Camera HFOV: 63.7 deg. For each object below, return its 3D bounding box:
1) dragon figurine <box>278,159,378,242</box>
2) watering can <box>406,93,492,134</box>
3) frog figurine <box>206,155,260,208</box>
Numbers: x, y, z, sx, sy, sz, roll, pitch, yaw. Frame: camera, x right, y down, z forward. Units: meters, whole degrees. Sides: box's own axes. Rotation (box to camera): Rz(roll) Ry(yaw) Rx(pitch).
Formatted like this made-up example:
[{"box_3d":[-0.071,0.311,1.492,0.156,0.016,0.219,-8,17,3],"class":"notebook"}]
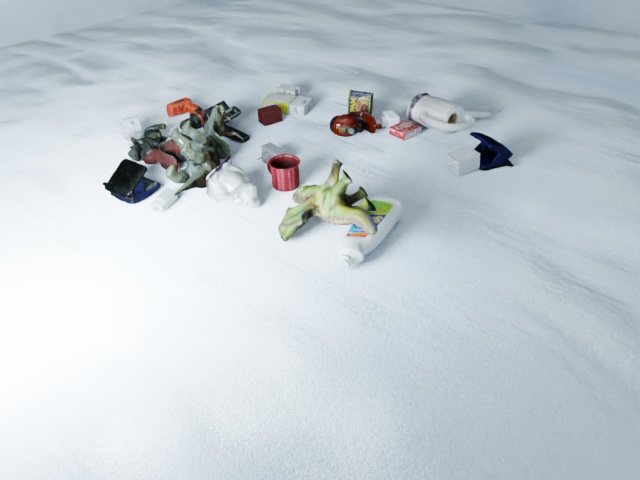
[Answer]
[{"box_3d":[0.004,-0.065,1.298,0.241,0.120,0.418,-34,26,12],"class":"dragon figurine"},{"box_3d":[0.448,-0.443,1.807,0.226,0.102,0.352,31,37,30],"class":"watering can"},{"box_3d":[-0.237,-0.141,1.453,0.159,0.120,0.140,41,33,-4],"class":"frog figurine"}]
